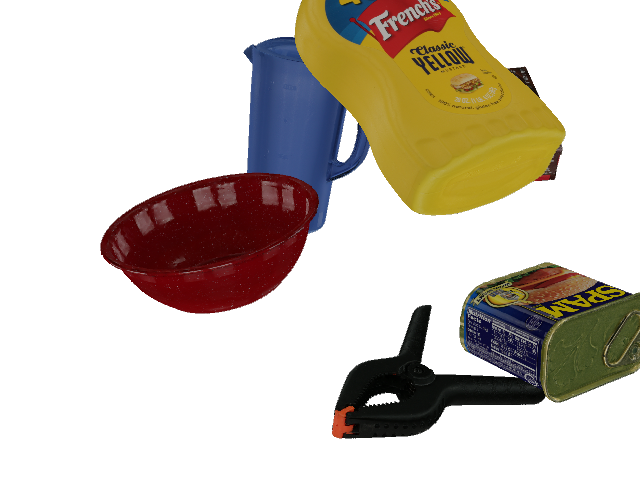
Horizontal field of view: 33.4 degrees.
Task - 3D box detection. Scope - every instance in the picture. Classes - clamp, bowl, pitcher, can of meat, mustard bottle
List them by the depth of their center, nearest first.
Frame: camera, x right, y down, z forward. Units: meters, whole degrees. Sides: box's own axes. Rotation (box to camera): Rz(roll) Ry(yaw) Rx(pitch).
[{"bbox_3d":[0.041,-0.103,0.581,0.096,0.192,0.058,-19,-31,-27],"label":"mustard bottle"},{"bbox_3d":[0.156,0.057,0.710,0.101,0.057,0.084,-14,23,-32],"label":"can of meat"},{"bbox_3d":[-0.075,0.007,0.783,0.162,0.055,0.162,-10,26,5],"label":"bowl"},{"bbox_3d":[0.099,0.137,0.991,0.165,0.036,0.209,27,36,33],"label":"clamp"},{"bbox_3d":[-0.023,-0.132,1.376,0.144,0.243,0.149,-3,25,-22],"label":"pitcher"}]

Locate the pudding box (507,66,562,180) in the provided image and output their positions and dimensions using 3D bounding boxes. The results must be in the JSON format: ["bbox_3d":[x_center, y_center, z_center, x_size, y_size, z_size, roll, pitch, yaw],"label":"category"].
[{"bbox_3d":[0.136,-0.093,0.868,0.090,0.039,0.113,-4,43,-6],"label":"pudding box"}]
